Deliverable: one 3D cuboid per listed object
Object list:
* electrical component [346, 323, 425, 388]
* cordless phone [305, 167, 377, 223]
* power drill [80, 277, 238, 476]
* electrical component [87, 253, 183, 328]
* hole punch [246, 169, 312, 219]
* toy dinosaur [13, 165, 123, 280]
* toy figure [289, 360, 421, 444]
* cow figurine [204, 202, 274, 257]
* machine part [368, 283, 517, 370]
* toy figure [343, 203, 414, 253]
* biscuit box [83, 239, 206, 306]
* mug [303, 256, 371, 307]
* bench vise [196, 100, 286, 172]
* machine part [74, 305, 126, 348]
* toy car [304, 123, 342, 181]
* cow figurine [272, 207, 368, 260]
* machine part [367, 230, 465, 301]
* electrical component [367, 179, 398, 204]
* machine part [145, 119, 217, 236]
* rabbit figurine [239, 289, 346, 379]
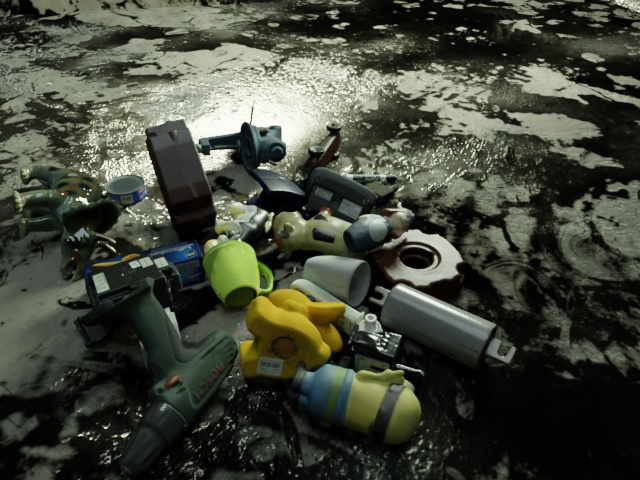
[{"bbox_3d":[0.099,0.177,0.797,0.119,0.074,0.048,10,38,19],"label":"electrical component"},{"bbox_3d":[0.042,-0.095,1.157,0.147,0.088,0.184,25,8,-1],"label":"cordless phone"},{"bbox_3d":[-0.231,0.166,0.734,0.207,0.086,0.232,49,44,1],"label":"power drill"},{"bbox_3d":[-0.294,0.074,0.863,0.134,0.058,0.115,-18,29,-21],"label":"electrical component"},{"bbox_3d":[-0.090,-0.100,1.154,0.116,0.092,0.142,-16,36,-26],"label":"hole punch"},{"bbox_3d":[-0.515,-0.083,1.110,0.192,0.131,0.405,-1,31,-24],"label":"toy dinosaur"},{"bbox_3d":[0.046,0.222,0.734,0.180,0.082,0.089,11,51,5],"label":"toy figure"},{"bbox_3d":[-0.152,-0.006,1.034,0.098,0.068,0.167,7,37,16],"label":"cow figurine"},{"bbox_3d":[0.186,0.135,0.852,0.243,0.079,0.079,24,43,26],"label":"machine part"},{"bbox_3d":[0.116,-0.022,0.977,0.154,0.064,0.058,-22,33,-24],"label":"toy figure"},{"bbox_3d":[-0.310,0.058,0.960,0.203,0.059,0.063,-14,39,-19],"label":"biscuit box"},{"bbox_3d":[0.031,0.061,0.951,0.107,0.080,0.109,15,21,28],"label":"mug"},{"bbox_3d":[-0.195,-0.237,1.308,0.241,0.128,0.224,-10,38,-23],"label":"bench vise"},{"bbox_3d":[-0.331,0.124,0.892,0.139,0.039,0.084,-24,38,-27],"label":"machine part"},{"bbox_3d":[0.008,-0.213,1.300,0.053,0.089,0.202,10,38,14],"label":"toy car"},{"bbox_3d":[-0.002,-0.003,1.031,0.195,0.085,0.127,19,39,16],"label":"cow figurine"},{"bbox_3d":[0.175,0.048,0.985,0.179,0.056,0.179,1,37,-1],"label":"machine part"},{"bbox_3d":[0.131,-0.110,1.220,0.094,0.021,0.063,-29,46,-32],"label":"electrical component"},{"bbox_3d":[-0.274,-0.117,1.053,0.087,0.201,0.201,-20,-3,-15],"label":"machine part"},{"bbox_3d":[-0.042,0.125,0.837,0.162,0.121,0.173,1,18,-4],"label":"rabbit figurine"}]
